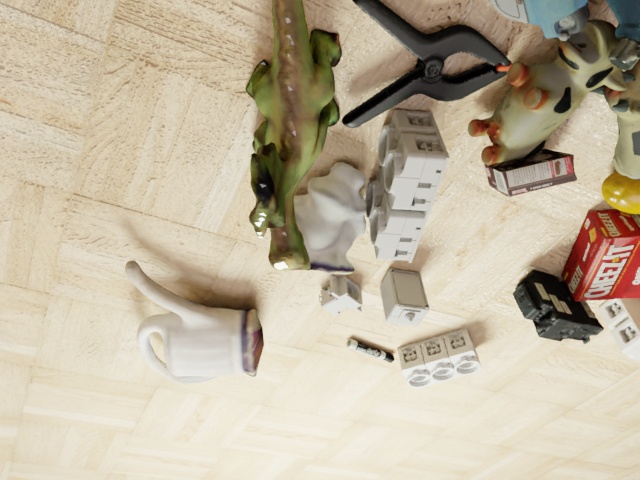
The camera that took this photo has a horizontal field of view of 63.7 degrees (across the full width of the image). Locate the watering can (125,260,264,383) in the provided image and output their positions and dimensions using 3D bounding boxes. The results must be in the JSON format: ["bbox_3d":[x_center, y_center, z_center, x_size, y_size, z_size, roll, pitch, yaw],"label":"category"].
[{"bbox_3d":[-0.212,0.157,0.902,0.224,0.106,0.339,-1,136,-5],"label":"watering can"}]

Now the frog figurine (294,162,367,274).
[{"bbox_3d":[0.002,-0.038,0.754,0.137,0.123,0.159,11,96,0],"label":"frog figurine"}]

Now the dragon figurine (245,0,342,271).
[{"bbox_3d":[-0.037,-0.120,0.557,0.122,0.249,0.400,0,137,2],"label":"dragon figurine"}]
